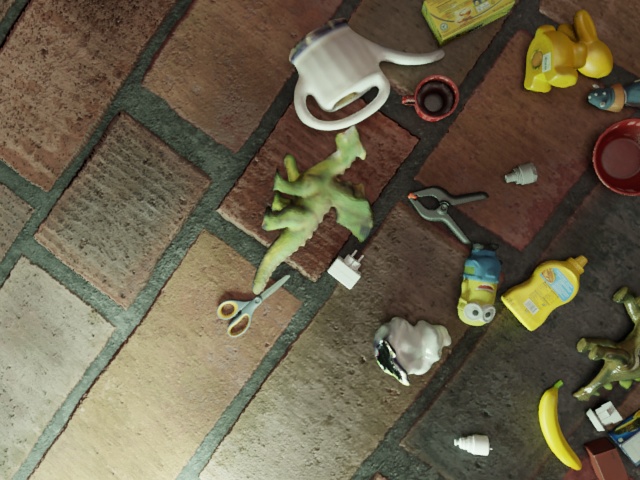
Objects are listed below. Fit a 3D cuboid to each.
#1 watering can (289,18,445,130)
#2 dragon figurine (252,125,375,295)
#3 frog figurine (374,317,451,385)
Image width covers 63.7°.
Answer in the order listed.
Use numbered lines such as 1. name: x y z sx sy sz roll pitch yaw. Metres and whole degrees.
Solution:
1. watering can: 0.082 -0.387 1.130 0.349 0.103 0.225 -33 87 -5
2. dragon figurine: 0.003 -0.058 1.148 0.243 0.123 0.409 13 95 -2
3. frog figurine: 0.203 0.229 1.146 0.161 0.120 0.138 -30 79 -29
